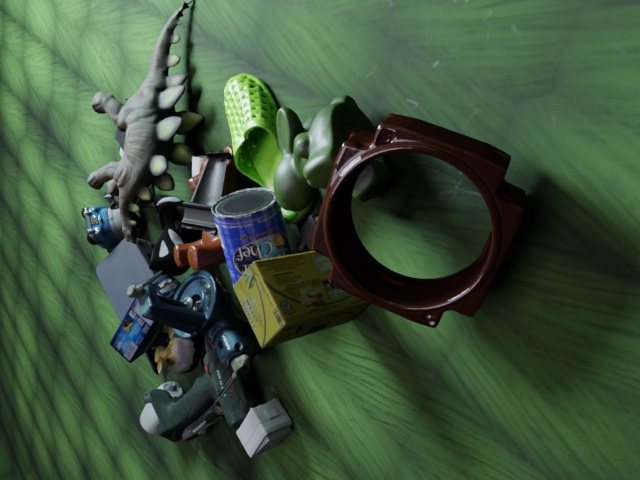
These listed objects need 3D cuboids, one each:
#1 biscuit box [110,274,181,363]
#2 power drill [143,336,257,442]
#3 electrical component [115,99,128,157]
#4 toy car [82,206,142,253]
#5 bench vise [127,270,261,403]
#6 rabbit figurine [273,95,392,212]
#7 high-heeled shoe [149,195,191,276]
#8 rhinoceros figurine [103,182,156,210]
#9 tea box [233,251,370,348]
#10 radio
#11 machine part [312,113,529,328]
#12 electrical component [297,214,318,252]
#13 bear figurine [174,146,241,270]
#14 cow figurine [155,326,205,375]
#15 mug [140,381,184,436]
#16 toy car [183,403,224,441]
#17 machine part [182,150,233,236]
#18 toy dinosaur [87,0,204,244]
[{"bbox_3d":[-0.333,0.149,1.034,0.059,0.063,0.202,41,121,5],"label":"biscuit box"},{"bbox_3d":[-0.227,0.263,1.014,0.207,0.086,0.232,-33,71,6],"label":"power drill"},{"bbox_3d":[-0.394,-0.223,1.172,0.115,0.058,0.134,53,131,31],"label":"electrical component"},{"bbox_3d":[-0.474,-0.034,1.250,0.103,0.161,0.109,-18,75,2],"label":"toy car"},{"bbox_3d":[-0.209,0.133,0.898,0.129,0.240,0.224,-41,48,20],"label":"bench vise"},{"bbox_3d":[-0.013,-0.110,0.730,0.170,0.121,0.159,-32,66,42],"label":"rabbit figurine"},{"bbox_3d":[-0.314,-0.014,1.054,0.249,0.145,0.086,39,122,35],"label":"high-heeled shoe"},{"bbox_3d":[-0.420,-0.105,1.181,0.190,0.112,0.073,12,103,54],"label":"rhinoceros figurine"},{"bbox_3d":[-0.019,0.073,0.730,0.068,0.169,0.098,-49,60,40],"label":"tea box"},{"bbox_3d":[-0.390,0.109,1.180,0.131,0.073,0.230,-45,63,12],"label":"radio"},{"bbox_3d":[0.103,-0.020,0.586,0.202,0.087,0.200,23,116,11],"label":"machine part"},{"bbox_3d":[-0.002,-0.002,0.808,0.063,0.021,0.094,56,131,25],"label":"electrical component"},{"bbox_3d":[-0.190,-0.056,0.928,0.120,0.132,0.195,6,108,56],"label":"bear figurine"},{"bbox_3d":[-0.267,0.189,1.086,0.068,0.098,0.167,35,107,57],"label":"cow figurine"},{"bbox_3d":[-0.343,0.379,1.200,0.110,0.081,0.107,43,117,40],"label":"mug"},{"bbox_3d":[-0.241,0.351,1.103,0.201,0.056,0.073,-46,57,39],"label":"toy car"},{"bbox_3d":[-0.177,-0.078,0.862,0.084,0.039,0.139,11,79,28],"label":"machine part"},{"bbox_3d":[-0.326,-0.224,1.028,0.199,0.105,0.470,7,94,19],"label":"toy dinosaur"}]
